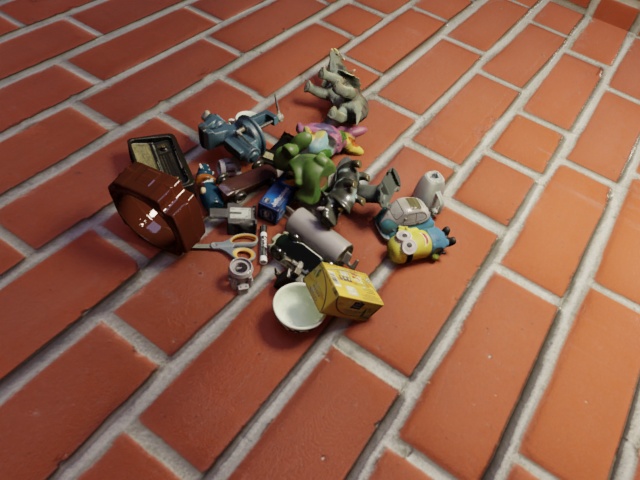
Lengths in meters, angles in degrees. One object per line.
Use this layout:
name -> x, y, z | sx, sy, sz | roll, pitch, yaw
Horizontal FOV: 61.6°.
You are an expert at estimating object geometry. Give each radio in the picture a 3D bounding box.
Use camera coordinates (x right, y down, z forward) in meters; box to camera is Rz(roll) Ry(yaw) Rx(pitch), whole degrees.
radio -> -0.417, -0.182, 1.418 | 0.131, 0.073, 0.230 | -15, 54, -21

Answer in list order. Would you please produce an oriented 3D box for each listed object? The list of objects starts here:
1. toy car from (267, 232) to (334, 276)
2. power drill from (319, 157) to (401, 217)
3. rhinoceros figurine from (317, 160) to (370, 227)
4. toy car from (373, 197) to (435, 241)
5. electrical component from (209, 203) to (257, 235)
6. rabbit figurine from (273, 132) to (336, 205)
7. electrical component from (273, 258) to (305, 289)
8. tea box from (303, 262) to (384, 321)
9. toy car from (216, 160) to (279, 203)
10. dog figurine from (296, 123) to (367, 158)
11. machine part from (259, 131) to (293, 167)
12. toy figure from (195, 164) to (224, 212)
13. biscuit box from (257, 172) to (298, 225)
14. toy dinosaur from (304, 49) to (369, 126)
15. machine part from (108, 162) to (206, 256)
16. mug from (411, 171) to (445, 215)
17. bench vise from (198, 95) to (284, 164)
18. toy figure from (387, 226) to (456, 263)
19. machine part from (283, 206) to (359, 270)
toy car -> -0.040, 0.052, 1.297 | 0.202, 0.056, 0.073 | 37, 60, 22
power drill -> 0.105, -0.149, 1.434 | 0.208, 0.085, 0.232 | 7, 51, 31
rhinoceros figurine -> 0.053, -0.117, 1.329 | 0.112, 0.073, 0.190 | 0, 54, 33
toy car -> 0.229, -0.061, 1.409 | 0.162, 0.102, 0.109 | -9, 53, -15
electrical component -> -0.219, -0.053, 1.359 | 0.119, 0.047, 0.075 | -3, 50, -12
rabbit figurine -> -0.057, -0.190, 1.373 | 0.170, 0.159, 0.121 | 30, 59, 23
electrical component -> -0.065, 0.084, 1.241 | 0.078, 0.102, 0.045 | 23, 53, -20
tea box -> 0.054, 0.116, 1.193 | 0.169, 0.068, 0.098 | 21, 33, -47
toy car -> -0.192, -0.154, 1.434 | 0.089, 0.053, 0.202 | 46, 45, 11
dog figurine -> 0.041, -0.279, 1.552 | 0.219, 0.108, 0.192 | -5, 27, -19
machine part -> -0.120, -0.262, 1.565 | 0.084, 0.039, 0.139 | 15, 50, 14
toy figure -> -0.295, -0.139, 1.410 | 0.058, 0.064, 0.155 | -22, 56, -6
biscuit box -> -0.093, -0.129, 1.438 | 0.063, 0.059, 0.203 | 25, 50, 10
toy dinosaur -> 0.084, -0.431, 1.654 | 0.192, 0.131, 0.405 | 6, 43, -36
machine part -> -0.374, -0.067, 1.235 | 0.201, 0.201, 0.087 | 23, 57, 19
mug -> 0.305, -0.128, 1.477 | 0.081, 0.107, 0.110 | -10, 50, -16
bench vise -> -0.211, -0.308, 1.495 | 0.224, 0.128, 0.240 | 33, 53, 32
toy figure -> 0.256, 0.014, 1.366 | 0.180, 0.089, 0.082 | -9, 39, -28
machine part -> -0.003, -0.004, 1.336 | 0.243, 0.079, 0.079 | 38, 54, 20
